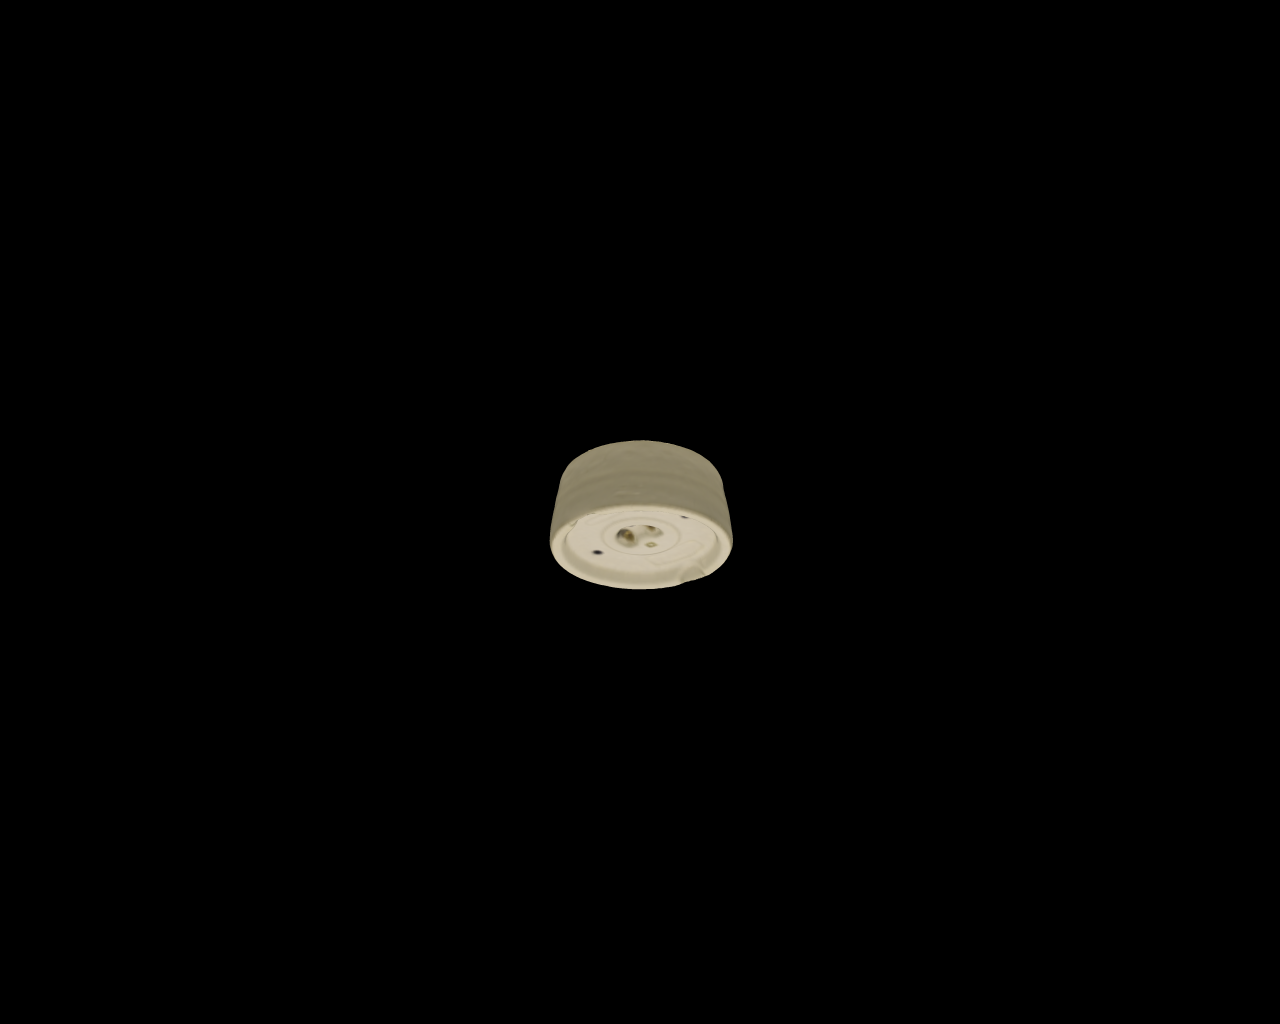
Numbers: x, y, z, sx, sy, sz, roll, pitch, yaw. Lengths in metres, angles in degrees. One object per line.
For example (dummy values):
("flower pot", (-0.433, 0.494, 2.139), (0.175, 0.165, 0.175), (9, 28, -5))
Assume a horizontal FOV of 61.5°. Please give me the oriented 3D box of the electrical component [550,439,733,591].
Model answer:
("electrical component", (0.001, -0.003, 0.650), (0.108, 0.060, 0.108), (0, -30, 0))
